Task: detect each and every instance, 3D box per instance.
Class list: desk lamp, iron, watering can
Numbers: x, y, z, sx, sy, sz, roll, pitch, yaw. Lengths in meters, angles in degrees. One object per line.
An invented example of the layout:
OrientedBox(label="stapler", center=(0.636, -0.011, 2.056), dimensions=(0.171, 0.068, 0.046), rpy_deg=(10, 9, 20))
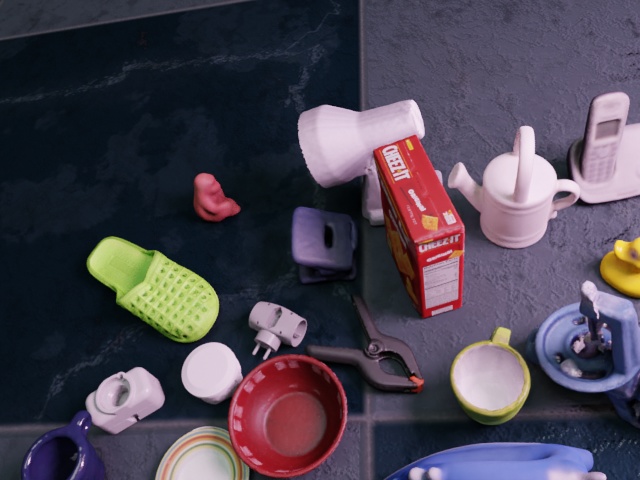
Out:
OrientedBox(label="desk lamp", center=(0.085, -0.123, 0.882), dimensions=(0.203, 0.214, 0.118), rpy_deg=(-4, 57, 10))
OrientedBox(label="iron", center=(0.183, 0.276, 0.642), dimensions=(0.258, 0.142, 0.118), rpy_deg=(-3, 57, 11))
OrientedBox(label="watering can", center=(0.276, -0.077, 0.820), dimensions=(0.172, 0.194, 0.101), rpy_deg=(-14, 55, 4))

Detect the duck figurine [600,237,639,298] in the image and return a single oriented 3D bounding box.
OrientedBox(label="duck figurine", center=(0.444, 0.029, 0.778), dimensions=(0.104, 0.086, 0.077), rpy_deg=(16, 62, 22))

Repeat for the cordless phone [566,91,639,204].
OrientedBox(label="cordless phone", center=(0.443, -0.144, 0.831), dimensions=(0.147, 0.185, 0.094), rpy_deg=(-14, 55, 4))

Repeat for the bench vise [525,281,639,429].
OrientedBox(label="bench vise", center=(0.350, 0.122, 0.657), dimensions=(0.207, 0.220, 0.121), rpy_deg=(10, 60, 19))

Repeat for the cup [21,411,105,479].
OrientedBox(label="cup", center=(-0.329, 0.297, 0.774), dimensions=(0.091, 0.095, 0.118), rpy_deg=(9, 60, 19))

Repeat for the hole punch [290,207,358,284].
OrientedBox(label="hole punch", center=(0.008, 0.003, 0.891), dimensions=(0.101, 0.091, 0.108), rpy_deg=(-6, 56, 9))

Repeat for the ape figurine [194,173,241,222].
OrientedBox(label="ape figurine", center=(-0.188, -0.079, 0.989), dimensions=(0.076, 0.092, 0.077), rpy_deg=(-16, 55, 2))
